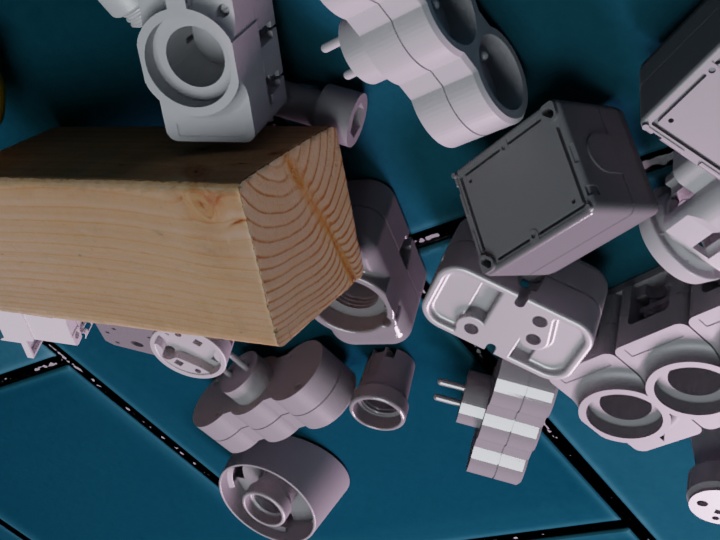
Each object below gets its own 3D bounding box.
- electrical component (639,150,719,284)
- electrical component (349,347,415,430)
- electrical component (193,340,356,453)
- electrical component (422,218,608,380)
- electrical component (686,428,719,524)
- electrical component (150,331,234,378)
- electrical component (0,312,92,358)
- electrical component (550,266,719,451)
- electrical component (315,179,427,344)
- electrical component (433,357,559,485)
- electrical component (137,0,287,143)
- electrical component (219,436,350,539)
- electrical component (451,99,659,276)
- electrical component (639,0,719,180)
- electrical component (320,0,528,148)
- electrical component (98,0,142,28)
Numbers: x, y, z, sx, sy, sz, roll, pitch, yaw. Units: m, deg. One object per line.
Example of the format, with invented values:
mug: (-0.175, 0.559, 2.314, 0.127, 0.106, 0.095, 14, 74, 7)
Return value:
electrical component: (0.182, -0.029, 0.552, 0.078, 0.058, 0.057, 31, 136, -15)
electrical component: (0.017, 0.082, 0.750, 0.040, 0.046, 0.040, 11, 140, 9)
electrical component: (-0.076, 0.084, 0.784, 0.138, 0.052, 0.074, -23, 125, 39)
electrical component: (0.092, 0.012, 0.626, 0.095, 0.059, 0.053, 26, 137, 2)
electrical component: (0.242, 0.135, 0.717, 0.045, 0.055, 0.045, 12, 139, 10)
electrical component: (-0.112, 0.040, 0.751, 0.055, 0.047, 0.055, 11, 140, 9)
electrical component: (-0.231, 0.026, 0.784, 0.064, 0.042, 0.081, 8, 140, 10)
electrical component: (0.197, 0.046, 0.628, 0.089, 0.061, 0.150, 38, 137, -22)
electrical component: (0.000, 0.000, 0.652, 0.054, 0.059, 0.095, -3, 136, 23)
electrical component: (0.087, 0.089, 0.727, 0.074, 0.052, 0.138, 15, 140, 5)
electrical component: (-0.074, -0.113, 0.536, 0.050, 0.055, 0.089, 3, 122, 18)
electrical component: (-0.065, 0.178, 0.897, 0.099, 0.064, 0.099, 16, 131, 19)
electrical component: (0.098, -0.037, 0.558, 0.061, 0.061, 0.096, -1, 157, -38)
electrical component: (0.179, -0.095, 0.479, 0.062, 0.061, 0.096, 30, 131, -14)
electrical component: (0.015, -0.114, 0.521, 0.074, 0.052, 0.138, -18, 129, 36)
electrical component: (-0.115, -0.142, 0.554, 0.035, 0.035, 0.061, -14, 133, 33)
